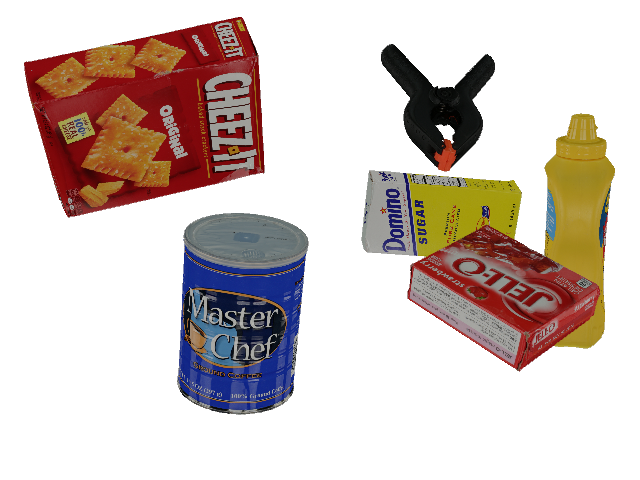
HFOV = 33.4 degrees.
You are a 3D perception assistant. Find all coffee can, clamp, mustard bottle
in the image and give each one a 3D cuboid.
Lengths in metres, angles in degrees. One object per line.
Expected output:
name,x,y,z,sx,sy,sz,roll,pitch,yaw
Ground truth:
coffee can,-0.067,0.060,0.902,0.103,0.140,0.103,5,23,-2
clamp,0.113,-0.142,1.081,0.120,0.039,0.171,7,45,6
mustard bottle,0.218,-0.012,0.909,0.058,0.192,0.096,3,18,13

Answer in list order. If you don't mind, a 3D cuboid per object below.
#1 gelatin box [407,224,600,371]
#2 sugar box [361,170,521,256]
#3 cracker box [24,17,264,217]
gelatin box,0.109,0.031,0.639,0.073,0.030,0.089,-25,44,-37
sugar box,0.140,-0.028,1.254,0.176,0.093,0.048,2,23,-5
cracker box,-0.166,-0.117,1.053,0.213,0.072,0.164,-13,-38,-11
